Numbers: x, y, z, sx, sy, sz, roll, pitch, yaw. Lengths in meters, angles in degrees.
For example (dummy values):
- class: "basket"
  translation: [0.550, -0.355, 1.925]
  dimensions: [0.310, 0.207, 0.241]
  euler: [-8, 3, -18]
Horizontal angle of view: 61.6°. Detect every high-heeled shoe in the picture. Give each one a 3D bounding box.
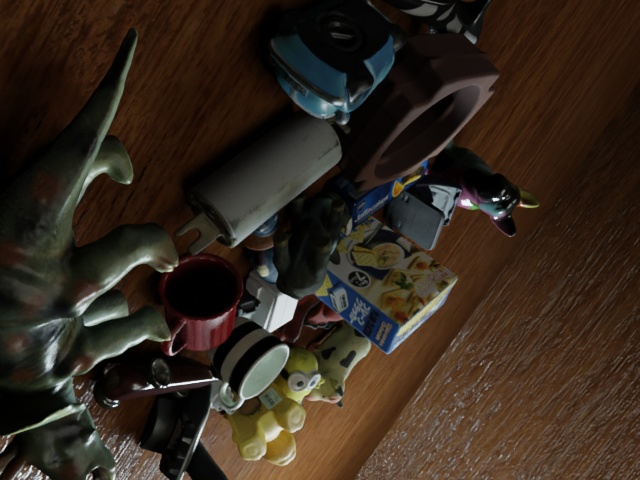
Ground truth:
- class: "high-heeled shoe"
  translation: [0.127, -0.283, 0.684]
  dimensions: [0.249, 0.086, 0.145]
  euler: [-11, 166, -32]

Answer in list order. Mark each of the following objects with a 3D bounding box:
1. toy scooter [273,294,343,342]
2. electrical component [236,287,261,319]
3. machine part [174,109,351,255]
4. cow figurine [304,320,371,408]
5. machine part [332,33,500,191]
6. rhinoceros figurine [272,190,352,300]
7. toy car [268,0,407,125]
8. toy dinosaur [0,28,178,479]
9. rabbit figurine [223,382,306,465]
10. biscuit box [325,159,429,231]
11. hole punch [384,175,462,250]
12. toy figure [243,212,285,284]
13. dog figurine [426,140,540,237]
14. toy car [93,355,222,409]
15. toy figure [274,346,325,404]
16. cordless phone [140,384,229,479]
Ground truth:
- class: "toy scooter"
  translation: [-0.015, 0.113, 0.891]
  dimensions: [0.183, 0.075, 0.135]
  euler: [12, 110, -47]
- class: "electrical component"
  translation: [-0.141, 0.109, 0.715]
  dimensions: [0.119, 0.048, 0.074]
  euler: [-12, 133, -54]
- class: "machine part"
  translation: [-0.058, -0.071, 0.592]
  dimensions: [0.243, 0.079, 0.079]
  euler: [-42, 153, -23]
- class: "cow figurine"
  translation: [0.033, 0.260, 1.122]
  dimensions: [0.195, 0.127, 0.085]
  euler: [-40, 149, -32]
- class: "machine part"
  translation: [0.115, -0.166, 0.699]
  dimensions: [0.201, 0.087, 0.201]
  euler: [-25, 162, -42]
- class: "rhinoceros figurine"
  translation: [-0.001, -0.002, 0.693]
  dimensions: [0.190, 0.073, 0.111]
  euler: [-66, 155, -53]
- class: "toy car"
  translation: [0.011, -0.183, 0.558]
  dimensions: [0.162, 0.109, 0.103]
  euler: [-50, -179, -35]
- class: "toy dinosaur"
  translation: [-0.223, 0.044, 0.421]
  dimensions: [0.192, 0.131, 0.404]
  euler: [-30, 140, -42]
- class: "rabbit figurine"
  translation: [-0.102, 0.329, 0.940]
  dimensions: [0.122, 0.163, 0.173]
  euler: [-43, 131, -25]
- class: "biscuit box"
  translation: [0.092, -0.094, 0.843]
  dimensions: [0.203, 0.059, 0.062]
  euler: [-36, 150, -33]
- class: "hole punch"
  translation: [0.190, -0.063, 0.988]
  dimensions: [0.092, 0.116, 0.142]
  euler: [-44, 157, -28]
- class: "toy figure"
  translation: [-0.069, -0.001, 0.687]
  dimensions: [0.058, 0.064, 0.154]
  euler: [-11, 142, -1]
- class: "dog figurine"
  translation: [0.301, -0.090, 1.028]
  dimensions: [0.108, 0.219, 0.191]
  euler: [-48, 154, -5]
- class: "toy car"
  translation: [-0.192, 0.172, 0.684]
  dimensions: [0.089, 0.053, 0.202]
  euler: [-28, 162, 17]
- class: "toy figure"
  translation: [-0.066, 0.285, 1.039]
  dimensions: [0.082, 0.089, 0.180]
  euler: [-14, 143, -49]
- class: "cordless phone"
  translation: [-0.164, 0.307, 0.771]
  dimensions: [0.088, 0.184, 0.146]
  euler: [-7, 129, -51]
